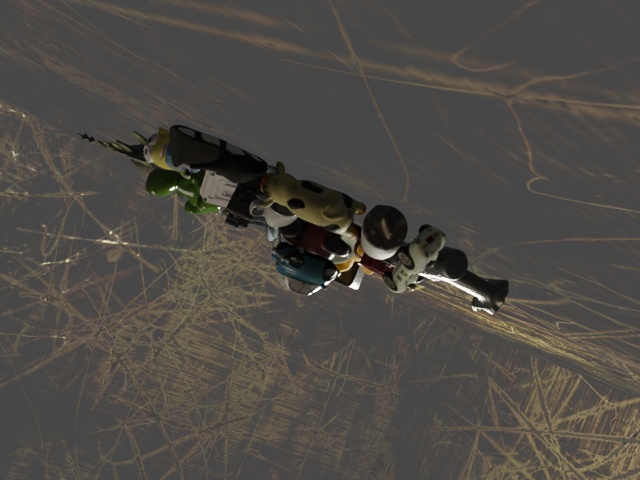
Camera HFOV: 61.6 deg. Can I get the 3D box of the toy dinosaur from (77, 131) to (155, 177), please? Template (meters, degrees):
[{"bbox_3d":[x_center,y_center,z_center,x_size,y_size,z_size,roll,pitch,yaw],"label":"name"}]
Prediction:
[{"bbox_3d":[-0.445,-0.214,1.457,0.472,0.105,0.198,13,163,22],"label":"toy dinosaur"}]

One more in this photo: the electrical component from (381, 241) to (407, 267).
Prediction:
[{"bbox_3d":[0.163,0.029,1.188,0.094,0.063,0.021,23,174,10],"label":"electrical component"}]

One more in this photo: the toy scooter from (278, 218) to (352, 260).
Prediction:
[{"bbox_3d":[-0.002,-0.004,1.199,0.184,0.075,0.135,27,-179,22],"label":"toy scooter"}]

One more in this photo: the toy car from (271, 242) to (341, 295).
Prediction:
[{"bbox_3d":[-0.041,0.073,1.212,0.161,0.103,0.109,16,-168,-38],"label":"toy car"}]

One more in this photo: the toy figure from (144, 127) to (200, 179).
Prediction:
[{"bbox_3d":[-0.308,-0.181,1.164,0.180,0.082,0.089,13,152,33],"label":"toy figure"}]

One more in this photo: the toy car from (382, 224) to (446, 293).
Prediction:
[{"bbox_3d":[0.163,0.038,0.939,0.056,0.073,0.201,42,158,13],"label":"toy car"}]

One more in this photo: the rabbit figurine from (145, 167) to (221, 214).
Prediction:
[{"bbox_3d":[-0.327,-0.142,1.285,0.170,0.159,0.121,6,-175,-35],"label":"rabbit figurine"}]

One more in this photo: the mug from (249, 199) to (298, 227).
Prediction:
[{"bbox_3d":[-0.089,-0.063,1.092,0.109,0.081,0.107,-13,163,-18],"label":"mug"}]

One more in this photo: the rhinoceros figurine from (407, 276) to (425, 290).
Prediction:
[{"bbox_3d":[0.209,0.067,1.367,0.112,0.073,0.190,38,173,-18],"label":"rhinoceros figurine"}]

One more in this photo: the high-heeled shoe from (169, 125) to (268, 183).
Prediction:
[{"bbox_3d":[-0.203,-0.171,1.035,0.145,0.086,0.249,-6,-151,-26],"label":"high-heeled shoe"}]

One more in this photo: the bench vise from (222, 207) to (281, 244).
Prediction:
[{"bbox_3d":[-0.135,-0.055,1.338,0.241,0.128,0.223,6,-169,9],"label":"bench vise"}]

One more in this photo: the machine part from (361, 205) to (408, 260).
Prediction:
[{"bbox_3d":[0.111,-0.011,0.958,0.079,0.079,0.243,25,175,7],"label":"machine part"}]

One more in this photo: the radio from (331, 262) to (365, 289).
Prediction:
[{"bbox_3d":[0.033,0.049,1.644,0.230,0.131,0.073,23,175,24],"label":"radio"}]

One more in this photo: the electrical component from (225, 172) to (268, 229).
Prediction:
[{"bbox_3d":[-0.161,-0.087,1.158,0.058,0.134,0.115,26,173,-10],"label":"electrical component"}]

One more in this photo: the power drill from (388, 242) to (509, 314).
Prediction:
[{"bbox_3d":[0.259,0.066,1.083,0.207,0.086,0.232,34,171,-12],"label":"power drill"}]

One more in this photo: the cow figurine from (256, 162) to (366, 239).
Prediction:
[{"bbox_3d":[-0.027,-0.072,0.958,0.195,0.085,0.127,25,-178,28],"label":"cow figurine"}]

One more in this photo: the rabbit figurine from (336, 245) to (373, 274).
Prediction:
[{"bbox_3d":[0.080,0.036,1.432,0.162,0.122,0.173,24,157,-22],"label":"rabbit figurine"}]
